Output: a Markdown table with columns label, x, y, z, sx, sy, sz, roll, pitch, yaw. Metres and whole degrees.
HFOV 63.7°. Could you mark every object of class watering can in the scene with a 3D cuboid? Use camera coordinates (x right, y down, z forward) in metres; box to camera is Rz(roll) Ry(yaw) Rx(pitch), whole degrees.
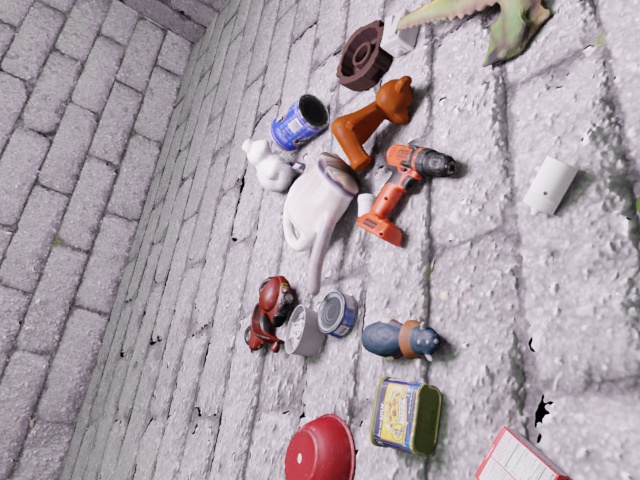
| label | x | y | z | sx | sy | sz | roll | pitch | yaw |
| --- | --- | --- | --- | --- | --- | --- | --- | --- | --- |
| watering can | 0.003 | -0.056 | 1.108 | 0.221 | 0.103 | 0.355 | -52 | 32 | 21 |

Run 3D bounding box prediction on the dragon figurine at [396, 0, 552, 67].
| label | x | y | z | sx | sy | sz | roll | pitch | yaw |
| --- | --- | --- | --- | --- | --- | --- | --- | --- | --- |
| dragon figurine | 0.303 | -0.423 | 0.927 | 0.404 | 0.121 | 0.247 | -30 | 54 | 46 |

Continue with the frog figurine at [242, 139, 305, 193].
| label | x | y | z | sx | sy | sz | roll | pitch | yaw |
| --- | --- | --- | --- | --- | --- | --- | --- | --- | --- |
| frog figurine | -0.142 | -0.198 | 1.378 | 0.122 | 0.158 | 0.139 | -61 | 31 | 11 |
